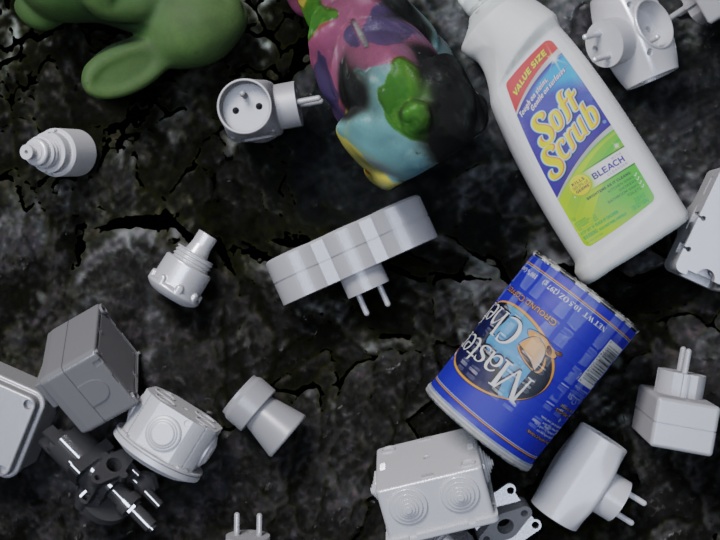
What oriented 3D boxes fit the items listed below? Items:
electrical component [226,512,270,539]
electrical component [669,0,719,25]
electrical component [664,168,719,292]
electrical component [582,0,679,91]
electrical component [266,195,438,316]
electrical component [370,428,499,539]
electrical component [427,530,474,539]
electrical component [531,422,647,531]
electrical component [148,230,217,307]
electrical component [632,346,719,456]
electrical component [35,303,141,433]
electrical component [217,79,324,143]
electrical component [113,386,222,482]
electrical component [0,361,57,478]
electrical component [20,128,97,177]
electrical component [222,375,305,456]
[{"bbox_3d":[-0.093,0.237,0.889,0.138,0.052,0.073,1,91,5],"label":"electrical component"},{"bbox_3d":[0.276,-0.218,0.843,0.076,0.083,0.047,-31,88,43],"label":"electrical component"},{"bbox_3d":[0.284,-0.031,0.850,0.050,0.056,0.089,25,93,4],"label":"electrical component"},{"bbox_3d":[0.206,-0.182,0.848,0.079,0.044,0.077,-22,89,-35],"label":"electrical component"},{"bbox_3d":[0.000,0.000,0.877,0.138,0.052,0.073,-24,89,5],"label":"electrical component"},{"bbox_3d":[0.058,0.169,0.853,0.100,0.099,0.048,-14,103,5],"label":"electrical component"},{"bbox_3d":[0.043,0.252,0.863,0.113,0.078,0.057,-42,102,4],"label":"electrical component"},{"bbox_3d":[0.192,0.176,0.869,0.079,0.043,0.077,32,93,3],"label":"electrical component"},{"bbox_3d":[-0.142,-0.003,0.893,0.048,0.048,0.062,31,87,3],"label":"electrical component"},{"bbox_3d":[0.249,0.098,0.842,0.047,0.083,0.075,10,92,4],"label":"electrical component"},{"bbox_3d":[-0.222,0.078,0.880,0.061,0.096,0.061,-29,118,5],"label":"electrical component"},{"bbox_3d":[-0.069,-0.130,0.867,0.079,0.077,0.043,-10,91,4],"label":"electrical component"},{"bbox_3d":[-0.156,0.134,0.880,0.080,0.080,0.051,31,89,3],"label":"electrical component"},{"bbox_3d":[-0.321,0.117,0.903,0.113,0.057,0.078,23,93,4],"label":"electrical component"},{"bbox_3d":[-0.251,-0.097,0.886,0.040,0.078,0.040,2,96,19],"label":"electrical component"},{"bbox_3d":[-0.080,0.120,0.890,0.055,0.045,0.045,40,94,3],"label":"electrical component"}]
